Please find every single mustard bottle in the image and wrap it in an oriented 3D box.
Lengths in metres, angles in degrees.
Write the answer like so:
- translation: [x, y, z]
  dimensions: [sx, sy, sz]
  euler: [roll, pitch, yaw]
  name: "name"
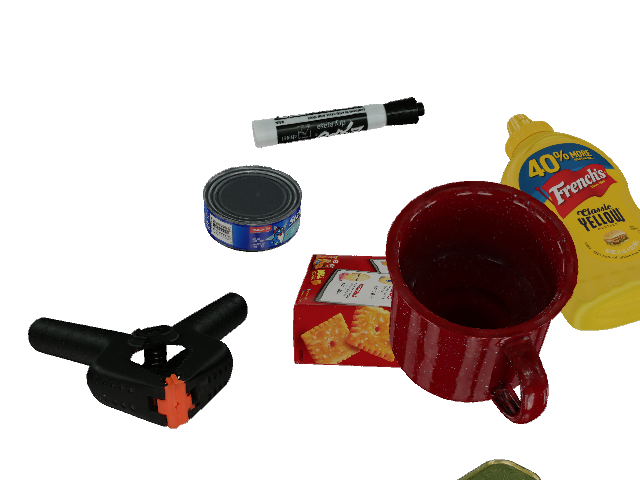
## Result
- translation: [0.190, -0.025, 0.806]
  dimensions: [0.096, 0.192, 0.058]
  euler: [-15, -37, -12]
  name: "mustard bottle"

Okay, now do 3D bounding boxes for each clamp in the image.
- translation: [-0.105, 0.076, 0.733]
  dimensions: [0.164, 0.036, 0.210]
  euler: [-10, 14, -21]
  name: "clamp"

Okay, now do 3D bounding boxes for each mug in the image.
- translation: [0.082, 0.039, 0.540]
  dimensions: [0.093, 0.117, 0.081]
  euler: [-19, -33, -13]
  name: "mug"

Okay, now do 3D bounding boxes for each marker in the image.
- translation: [0.013, -0.083, 0.745]
  dimensions: [0.121, 0.020, 0.020]
  euler: [-9, 1, -6]
  name: "marker"

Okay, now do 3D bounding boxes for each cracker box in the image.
- translation: [0.087, 0.071, 1.075]
  dimensions: [0.214, 0.072, 0.164]
  euler: [2, 16, 5]
  name: "cracker box"

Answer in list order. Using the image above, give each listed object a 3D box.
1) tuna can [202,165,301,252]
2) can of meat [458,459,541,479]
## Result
- translation: [-0.059, -0.028, 0.931]
  dimensions: [0.086, 0.034, 0.086]
  euler: [2, 38, -2]
  name: "tuna can"
- translation: [0.137, 0.245, 0.888]
  dimensions: [0.101, 0.084, 0.058]
  euler: [-21, 28, -36]
  name: "can of meat"
